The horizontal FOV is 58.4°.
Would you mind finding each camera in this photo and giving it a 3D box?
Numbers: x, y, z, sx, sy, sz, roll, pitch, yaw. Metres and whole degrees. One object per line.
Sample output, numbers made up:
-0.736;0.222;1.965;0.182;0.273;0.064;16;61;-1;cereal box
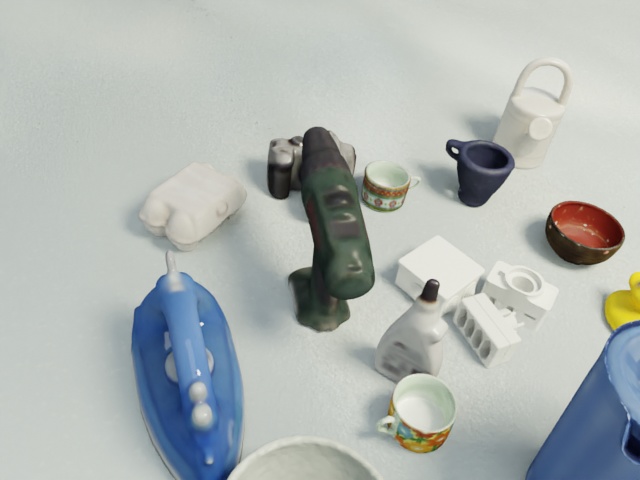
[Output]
-0.009;-0.102;0.897;0.143;0.101;0.136;0;45;-8;camera

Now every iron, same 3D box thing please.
-0.135;0.138;0.603;0.119;0.141;0.257;-11;47;-18;iron

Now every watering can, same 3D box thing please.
0.382;-0.226;1.014;0.101;0.194;0.172;-2;45;-10;watering can

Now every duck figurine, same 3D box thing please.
0.443;0.091;0.776;0.077;0.086;0.104;0;45;-8;duck figurine

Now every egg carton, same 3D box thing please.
-0.183;-0.052;0.842;0.107;0.069;0.150;26;47;17;egg carton

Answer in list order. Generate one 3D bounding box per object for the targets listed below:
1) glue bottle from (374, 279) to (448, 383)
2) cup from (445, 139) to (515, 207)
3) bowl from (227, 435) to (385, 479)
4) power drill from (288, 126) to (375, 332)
0.111;0.105;0.650;0.078;0.173;0.037;28;47;20;glue bottle
0.251;-0.109;0.946;0.117;0.095;0.092;32;49;23;cup
-0.014;0.274;0.530;0.167;0.075;0.167;4;44;-4;bowl
0.007;0.003;0.714;0.076;0.208;0.229;-5;46;-13;power drill
